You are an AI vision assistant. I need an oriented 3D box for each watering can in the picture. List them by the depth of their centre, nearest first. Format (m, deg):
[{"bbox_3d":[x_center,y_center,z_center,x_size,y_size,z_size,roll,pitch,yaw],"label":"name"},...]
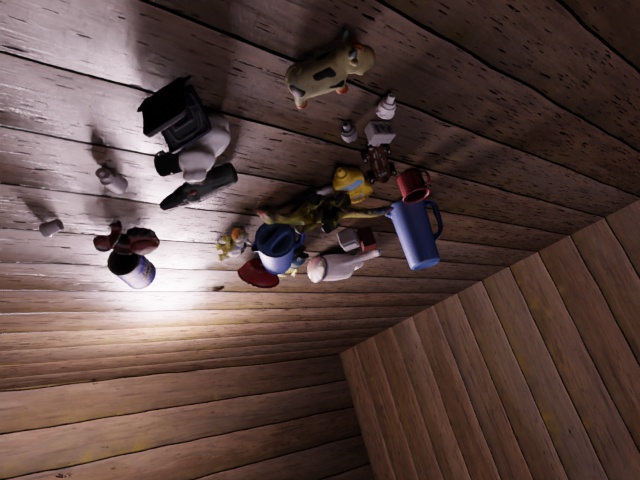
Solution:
[{"bbox_3d":[0.085,0.097,2.078,0.225,0.105,0.342,-4,-17,-27],"label":"watering can"}]

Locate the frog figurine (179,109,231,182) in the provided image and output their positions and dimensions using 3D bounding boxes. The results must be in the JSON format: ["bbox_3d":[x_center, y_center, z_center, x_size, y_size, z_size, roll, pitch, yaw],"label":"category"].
[{"bbox_3d":[-0.251,-0.201,1.130,0.136,0.162,0.122,-30,-27,27],"label":"frog figurine"}]

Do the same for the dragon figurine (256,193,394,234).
[{"bbox_3d":[0.005,-0.083,1.640,0.411,0.122,0.242,-1,1,-18],"label":"dragon figurine"}]
